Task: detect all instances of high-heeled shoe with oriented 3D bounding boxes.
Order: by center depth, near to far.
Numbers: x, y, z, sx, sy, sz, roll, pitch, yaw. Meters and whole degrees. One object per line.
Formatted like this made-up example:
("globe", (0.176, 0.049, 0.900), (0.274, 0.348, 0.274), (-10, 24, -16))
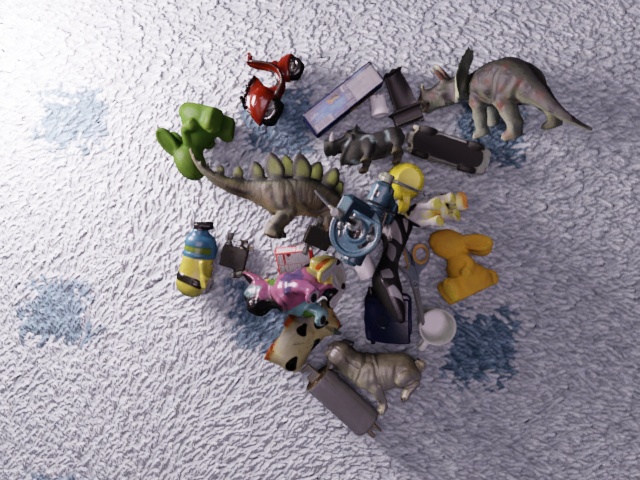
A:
("high-heeled shoe", (0.187, 0.059, 1.229), (0.145, 0.086, 0.249), (-17, 71, -12))

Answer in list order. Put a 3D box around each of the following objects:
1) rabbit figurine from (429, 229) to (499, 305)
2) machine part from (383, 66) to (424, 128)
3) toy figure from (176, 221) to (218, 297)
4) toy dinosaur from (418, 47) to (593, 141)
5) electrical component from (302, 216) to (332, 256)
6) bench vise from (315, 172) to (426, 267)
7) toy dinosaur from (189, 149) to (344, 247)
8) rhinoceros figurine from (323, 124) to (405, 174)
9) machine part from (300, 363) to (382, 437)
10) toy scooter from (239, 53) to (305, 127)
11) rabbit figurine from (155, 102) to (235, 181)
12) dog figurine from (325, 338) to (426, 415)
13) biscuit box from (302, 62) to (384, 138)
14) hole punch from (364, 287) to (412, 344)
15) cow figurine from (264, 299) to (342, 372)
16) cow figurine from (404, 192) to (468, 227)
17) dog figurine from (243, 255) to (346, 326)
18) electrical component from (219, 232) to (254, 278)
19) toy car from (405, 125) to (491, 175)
("rabbit figurine", (0.325, 0.045, 1.242), (0.162, 0.121, 0.173), (-31, 72, 8))
("machine part", (0.189, -0.334, 1.260), (0.084, 0.039, 0.138), (-18, 93, 14))
("toy figure", (-0.291, 0.046, 1.273), (0.089, 0.082, 0.180), (7, 98, 12))
("toy dinosaur", (0.387, -0.317, 1.133), (0.131, 0.405, 0.192), (-32, 113, -23))
("electrical component", (-0.002, -0.004, 1.188), (0.063, 0.021, 0.094), (26, 85, -15))
("bench vise", (0.090, -0.054, 1.136), (0.129, 0.240, 0.223), (38, 97, 26))
("toy dinosaur", (-0.071, -0.098, 1.233), (0.471, 0.105, 0.198), (10, 89, -14))
("rhinoceros figurine", (0.103, -0.217, 1.240), (0.190, 0.073, 0.112), (-8, 73, 7))
("machine part", (0.053, 0.379, 1.274), (0.243, 0.079, 0.079), (44, 93, -5))
("toy scooter", (-0.131, -0.363, 1.251), (0.135, 0.075, 0.183), (27, 90, 0))
("rabbit figurine", (-0.297, -0.226, 1.239), (0.159, 0.121, 0.170), (17, 91, 7))
("dog figurine", (0.126, 0.279, 1.230), (0.172, 0.121, 0.190), (-42, 106, 3))
("biscuit box", (0.053, -0.324, 1.254), (0.203, 0.063, 0.059), (-38, 92, 3))
("hole punch", (0.161, 0.185, 1.265), (0.116, 0.092, 0.142), (-2, 96, 5))
("cow figurine", (-0.031, 0.225, 1.271), (0.127, 0.085, 0.195), (32, 97, -3))
("cow figurine", (0.271, -0.070, 1.240), (0.098, 0.167, 0.068), (-8, 97, 44))
("dog figurine", (-0.071, 0.104, 1.240), (0.219, 0.108, 0.191), (10, 49, 32))
("electrical component", (-0.200, 0.041, 1.286), (0.078, 0.045, 0.102), (20, 93, -1))
("toy car", (0.298, -0.210, 1.258), (0.202, 0.056, 0.073), (18, 99, 2))
